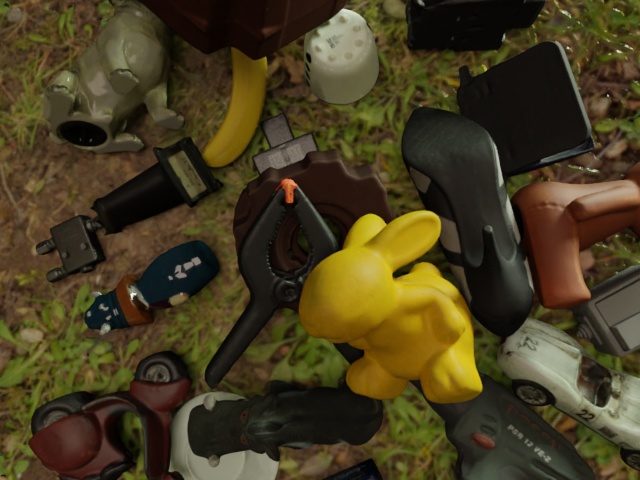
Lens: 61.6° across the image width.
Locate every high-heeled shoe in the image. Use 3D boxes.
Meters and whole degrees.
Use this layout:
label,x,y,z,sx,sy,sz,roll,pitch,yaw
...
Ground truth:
label,x,y,z,sx,sy,sz,roll,pitch,yaw
high-heeled shoe,0.149,-0.025,0.548,0.086,0.145,0.249,-18,44,10

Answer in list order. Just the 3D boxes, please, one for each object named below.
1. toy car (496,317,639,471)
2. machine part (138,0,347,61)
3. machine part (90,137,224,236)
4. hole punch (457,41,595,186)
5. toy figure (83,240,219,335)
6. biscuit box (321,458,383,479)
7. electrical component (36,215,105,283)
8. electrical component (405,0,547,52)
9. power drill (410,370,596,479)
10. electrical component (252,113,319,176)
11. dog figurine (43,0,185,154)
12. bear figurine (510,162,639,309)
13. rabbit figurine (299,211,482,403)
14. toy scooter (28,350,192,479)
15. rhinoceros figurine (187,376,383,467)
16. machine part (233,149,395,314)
label,x,y,z,sx,sy,sz,roll,pitch,yaw
toy car,0.267,0.149,0.519,0.202,0.056,0.073,31,49,8
machine part,-0.078,-0.279,0.498,0.201,0.087,0.201,43,60,9
machine part,-0.185,-0.054,0.594,0.139,0.039,0.084,-30,120,4
hole punch,0.216,-0.128,0.560,0.116,0.092,0.142,-19,85,35
toy figure,-0.185,0.057,0.587,0.154,0.064,0.057,-30,120,7
biscuit box,-0.024,0.296,0.546,0.203,0.063,0.059,-24,82,2
electrical component,-0.278,0.008,0.619,0.094,0.021,0.063,-26,83,2
electrical component,0.157,-0.243,0.553,0.134,0.115,0.058,-1,87,7
power drill,0.133,0.227,0.508,0.232,0.086,0.207,31,58,1
electrical component,-0.033,-0.087,0.591,0.075,0.047,0.119,-18,85,3
dog figurine,-0.236,-0.208,0.610,0.172,0.121,0.190,-12,65,10
bear figurine,0.288,-0.011,0.520,0.196,0.120,0.132,-7,88,0
rabbit figurine,0.058,0.053,0.452,0.122,0.173,0.162,1,73,48
toy scooter,-0.210,0.210,0.564,0.184,0.075,0.135,-25,74,0
rhinoceros figurine,-0.033,0.181,0.532,0.190,0.112,0.073,-3,85,-4
machine part,-0.001,-0.002,0.545,0.179,0.056,0.179,-1,108,-3
